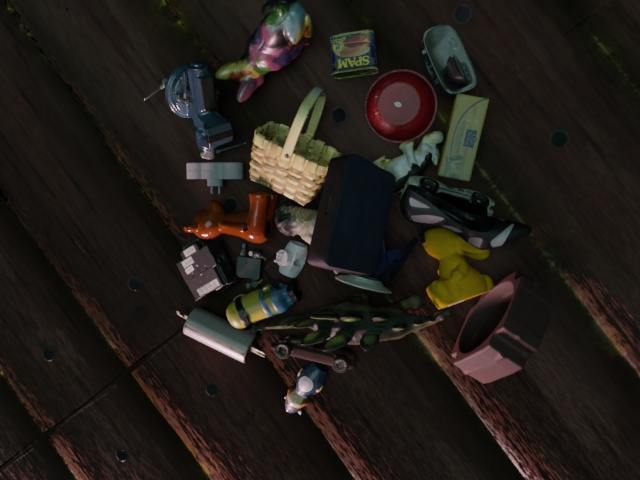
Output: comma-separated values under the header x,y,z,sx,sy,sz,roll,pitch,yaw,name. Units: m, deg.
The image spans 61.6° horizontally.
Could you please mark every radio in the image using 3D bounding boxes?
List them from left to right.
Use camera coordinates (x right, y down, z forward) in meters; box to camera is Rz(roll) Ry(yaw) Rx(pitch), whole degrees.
x,y,z,sx,sy,sz,roll,pitch,yaw,name
0.067,-0.046,1.092,0.131,0.073,0.229,18,82,-31,radio

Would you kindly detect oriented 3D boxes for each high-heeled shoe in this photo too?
x,y,z,sx,sy,sz,roll,pitch,yaw,name
0.287,-0.058,1.069,0.249,0.086,0.145,-5,125,15,high-heeled shoe

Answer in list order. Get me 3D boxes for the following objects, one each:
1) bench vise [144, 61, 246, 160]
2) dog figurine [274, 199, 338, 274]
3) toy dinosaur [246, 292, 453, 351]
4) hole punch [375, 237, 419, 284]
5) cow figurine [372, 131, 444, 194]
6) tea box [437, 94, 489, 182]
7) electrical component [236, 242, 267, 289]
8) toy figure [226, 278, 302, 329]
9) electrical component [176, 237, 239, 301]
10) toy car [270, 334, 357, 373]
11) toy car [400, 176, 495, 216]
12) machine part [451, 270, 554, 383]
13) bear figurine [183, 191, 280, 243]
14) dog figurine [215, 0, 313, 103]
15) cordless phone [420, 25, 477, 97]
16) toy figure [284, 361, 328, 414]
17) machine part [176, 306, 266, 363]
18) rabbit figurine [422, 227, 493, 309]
x,y,z,sx,sy,sz,roll,pitch,yaw,name
-0.286,-0.303,1.211,0.241,0.129,0.223,34,149,38,bench vise
-0.001,-0.007,1.223,0.191,0.121,0.172,17,142,42,dog figurine
0.057,0.177,1.163,0.472,0.198,0.105,-12,87,34,toy dinosaur
0.146,0.029,1.166,0.092,0.142,0.115,30,88,5,hole punch
0.200,-0.165,1.159,0.167,0.068,0.098,-26,96,17,cow figurine
0.295,-0.210,1.120,0.068,0.098,0.169,14,98,9,tea box
-0.163,0.063,1.275,0.078,0.045,0.102,14,99,8,electrical component
-0.135,0.147,1.257,0.180,0.089,0.082,-20,84,16,toy figure
-0.273,0.062,1.278,0.115,0.058,0.134,-26,89,27,electrical component
-0.013,0.256,1.245,0.202,0.089,0.053,12,99,12,toy car
0.272,-0.080,1.143,0.202,0.056,0.073,15,121,-7,toy car
0.367,0.177,1.082,0.087,0.201,0.201,34,147,1,machine part
-0.205,-0.058,1.236,0.196,0.120,0.131,10,95,16,bear figurine
-0.124,-0.402,1.149,0.108,0.191,0.219,45,88,-3,dog figurine
0.251,-0.362,1.066,0.089,0.184,0.146,-23,92,18,cordless phone
-0.041,0.355,1.281,0.154,0.057,0.064,-56,46,14,toy figure
-0.239,0.227,1.295,0.243,0.079,0.079,23,101,8,machine part
0.286,0.046,1.148,0.162,0.121,0.173,-27,72,11,rabbit figurine
